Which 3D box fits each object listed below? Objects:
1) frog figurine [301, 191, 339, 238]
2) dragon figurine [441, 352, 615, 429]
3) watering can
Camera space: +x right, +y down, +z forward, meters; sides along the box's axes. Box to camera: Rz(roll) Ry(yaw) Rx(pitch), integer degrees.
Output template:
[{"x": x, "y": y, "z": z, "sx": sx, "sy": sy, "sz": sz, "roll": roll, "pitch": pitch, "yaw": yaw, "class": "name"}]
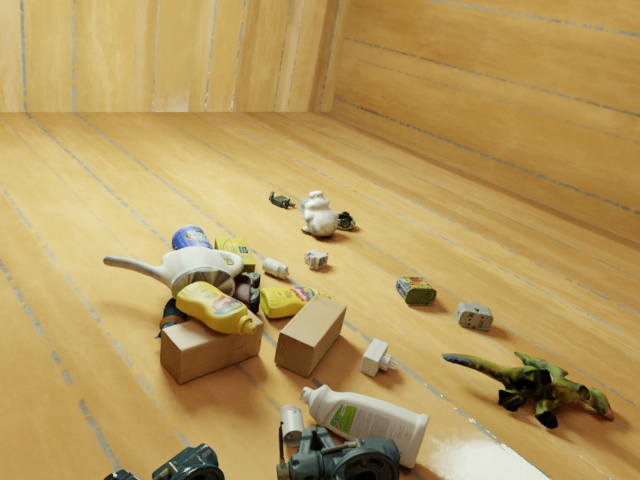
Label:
[{"x": 0.006, "y": -0.093, "z": 1.848, "sx": 0.137, "sy": 0.156, "sz": 0.125, "roll": 1, "pitch": 27, "yaw": -22, "class": "frog figurine"}, {"x": 0.514, "y": 0.336, "z": 1.265, "sx": 0.412, "sy": 0.121, "sz": 0.243, "roll": 23, "pitch": 10, "yaw": 20, "class": "dragon figurine"}, {"x": -0.353, "y": 0.083, "z": 1.292, "sx": 0.348, "sy": 0.102, "sz": 0.227, "roll": -3, "pitch": 23, "yaw": -25, "class": "watering can"}]
